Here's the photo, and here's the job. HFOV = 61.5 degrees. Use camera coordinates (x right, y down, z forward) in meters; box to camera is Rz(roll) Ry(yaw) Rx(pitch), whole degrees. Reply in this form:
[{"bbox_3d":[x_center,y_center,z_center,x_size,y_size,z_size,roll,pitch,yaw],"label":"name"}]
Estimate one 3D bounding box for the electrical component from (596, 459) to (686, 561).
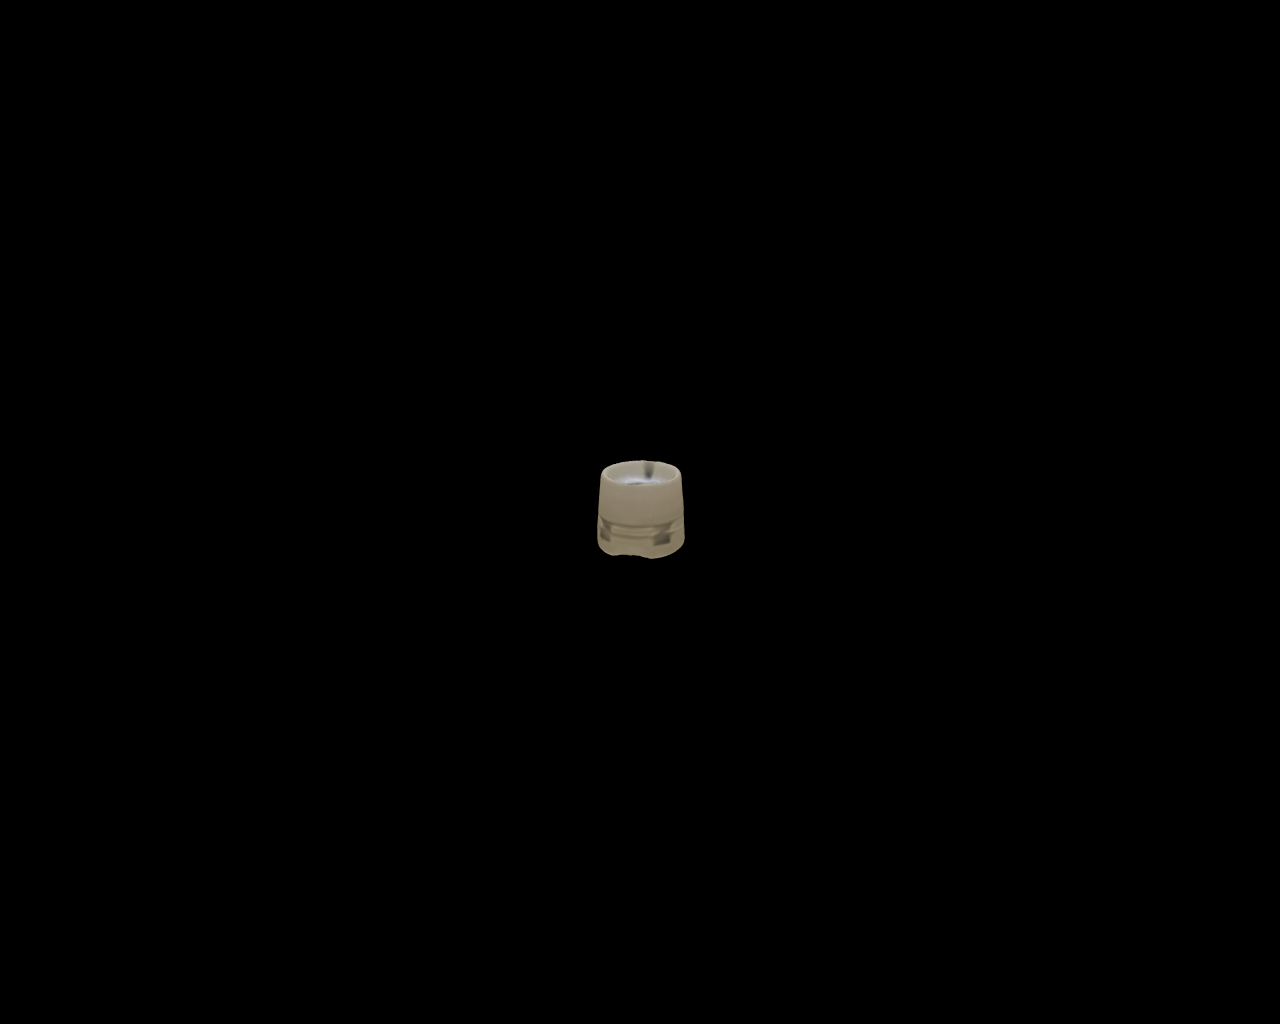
[{"bbox_3d":[0.001,-0.003,0.650,0.055,0.047,0.055,0,20,0],"label":"electrical component"}]
